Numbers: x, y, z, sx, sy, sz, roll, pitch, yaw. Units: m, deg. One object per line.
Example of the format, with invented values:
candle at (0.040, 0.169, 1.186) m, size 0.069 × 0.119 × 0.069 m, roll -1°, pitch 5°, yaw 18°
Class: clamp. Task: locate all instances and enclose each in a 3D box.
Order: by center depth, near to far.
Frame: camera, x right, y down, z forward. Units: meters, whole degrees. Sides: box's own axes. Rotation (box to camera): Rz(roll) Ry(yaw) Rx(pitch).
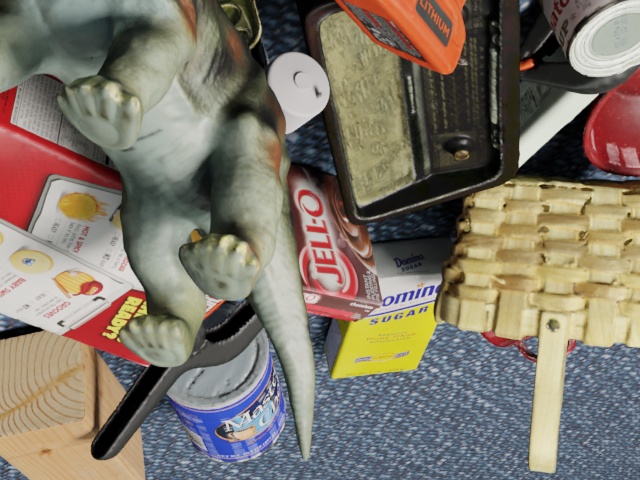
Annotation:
clamp at (0.203, -0.137, 0.686) m, size 0.039 × 0.120 × 0.172 m, roll 5°, pitch 148°, yaw -44°
clamp at (-0.116, 0.085, 0.879) m, size 0.209 × 0.036 × 0.164 m, roll -19°, pitch 126°, yaw -31°

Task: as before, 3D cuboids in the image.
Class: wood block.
wood block at (-0.231, 0.166, 0.976) m, size 0.091 × 0.090 × 0.206 m, roll -12°, pitch 151°, yaw 0°

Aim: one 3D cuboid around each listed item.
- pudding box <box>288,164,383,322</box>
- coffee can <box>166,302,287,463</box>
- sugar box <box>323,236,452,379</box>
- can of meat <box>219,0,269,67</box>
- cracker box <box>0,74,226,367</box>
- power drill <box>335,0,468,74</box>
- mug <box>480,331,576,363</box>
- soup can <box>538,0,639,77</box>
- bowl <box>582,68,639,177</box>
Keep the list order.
pudding box at (-0.005, 0.001, 0.807) m, size 0.089 × 0.113 × 0.039 m, roll 14°, pitch 141°, yaw -38°
coffee can at (-0.089, 0.134, 0.985) m, size 0.103 × 0.103 × 0.140 m, roll -14°, pitch 148°, yaw -2°
sugar box at (0.064, 0.067, 1.000) m, size 0.093 × 0.048 × 0.176 m, roll -6°, pitch 148°, yaw -14°
can of meat at (-0.079, -0.103, 0.671) m, size 0.102 × 0.057 × 0.084 m, roll -16°, pitch 149°, yaw 2°
cracker box at (-0.157, -0.015, 0.671) m, size 0.213 × 0.072 × 0.164 m, roll 25°, pitch 135°, yaw -29°
power drill at (0.071, -0.188, 0.515) m, size 0.187 × 0.057 × 0.184 m, roll -57°, pitch 148°, yaw -1°
mug at (0.191, 0.059, 0.982) m, size 0.082 × 0.117 × 0.093 m, roll -31°, pitch 174°, yaw 32°
soup can at (0.164, -0.158, 0.644) m, size 0.068 × 0.102 × 0.068 m, roll -11°, pitch 148°, yaw -7°
bowl at (0.264, -0.117, 0.792) m, size 0.162 × 0.055 × 0.162 m, roll -11°, pitch 148°, yaw -7°
